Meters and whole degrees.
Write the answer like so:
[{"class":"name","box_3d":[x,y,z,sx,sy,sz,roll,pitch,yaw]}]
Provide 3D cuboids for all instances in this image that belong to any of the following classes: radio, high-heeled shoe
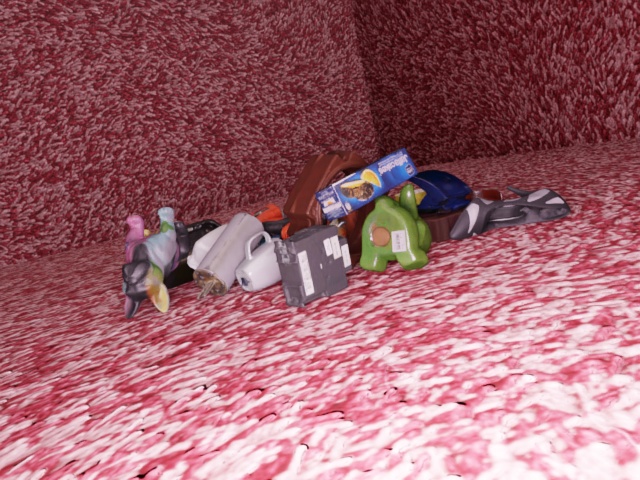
[{"class":"radio","box_3d":[-0.313,0.027,1.302,0.131,0.073,0.229,35,34,27]},{"class":"high-heeled shoe","box_3d":[0.390,-0.038,1.099,0.249,0.086,0.145,-35,50,-25]}]

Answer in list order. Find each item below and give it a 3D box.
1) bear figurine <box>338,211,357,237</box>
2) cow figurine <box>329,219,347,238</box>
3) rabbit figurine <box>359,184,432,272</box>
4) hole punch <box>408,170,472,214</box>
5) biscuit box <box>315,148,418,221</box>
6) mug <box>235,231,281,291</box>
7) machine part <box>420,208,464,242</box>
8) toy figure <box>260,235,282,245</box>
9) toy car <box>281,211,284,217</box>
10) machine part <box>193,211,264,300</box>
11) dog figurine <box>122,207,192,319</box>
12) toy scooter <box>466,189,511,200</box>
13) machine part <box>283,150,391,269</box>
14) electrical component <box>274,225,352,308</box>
[{"class":"bear figurine","box_3d":[0.078,-0.070,1.327,0.120,0.131,0.196,-18,29,-15]},{"class":"cow figurine","box_3d":[-0.003,-0.004,1.260,0.127,0.085,0.195,-19,9,-7]},{"class":"rabbit figurine","box_3d":[0.147,-0.016,1.003,0.121,0.159,0.170,-18,-10,31]},{"class":"hole punch","box_3d":[0.267,-0.108,1.197,0.142,0.092,0.116,-13,14,-43]},{"class":"biscuit box","box_3d":[0.089,-0.104,0.981,0.203,0.059,0.063,-31,6,-33]},{"class":"mug","box_3d":[-0.113,0.044,1.045,0.081,0.109,0.107,4,31,43]},{"class":"machine part","box_3d":[0.248,-0.035,1.205,0.179,0.056,0.179,-10,10,2]},{"class":"toy figure","box_3d":[-0.125,0.011,1.320,0.089,0.082,0.180,-14,12,-15]},{"class":"toy car","box_3d":[-0.119,-0.029,1.485,0.109,0.102,0.162,-12,7,5]},{"class":"machine part","box_3d":[-0.181,0.026,1.084,0.079,0.079,0.243,-5,41,34]},{"class":"dog figurine","box_3d":[-0.332,0.058,1.081,0.109,0.219,0.191,-8,-29,5]},{"class":"toy scooter","box_3d":[0.379,-0.085,1.295,0.184,0.075,0.135,-11,9,-29]},{"class":"machine part","box_3d":[0.042,-0.059,1.053,0.087,0.200,0.201,10,67,50]},{"class":"electrical component","box_3d":[-0.006,0.038,0.894,0.058,0.114,0.134,3,17,45]}]
